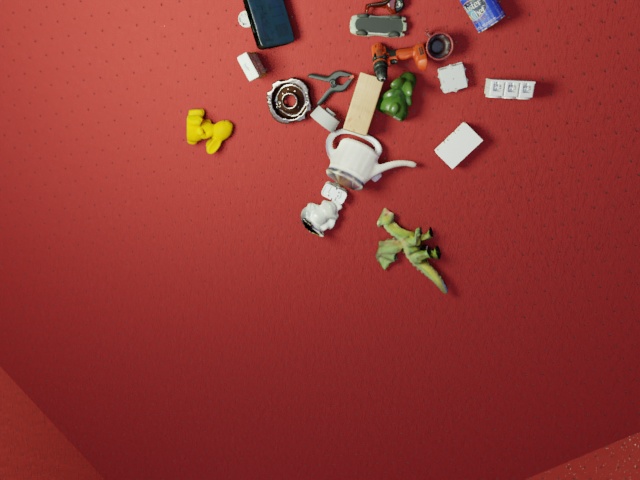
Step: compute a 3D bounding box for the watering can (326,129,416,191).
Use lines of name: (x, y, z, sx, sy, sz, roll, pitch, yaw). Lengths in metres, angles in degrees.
watering can: (0.170, -0.283, 1.929, 0.348, 0.103, 0.226, 26, 79, 4)

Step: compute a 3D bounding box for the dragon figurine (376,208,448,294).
dragon figurine: (0.345, 0.058, 2.067, 0.241, 0.124, 0.406, -13, 105, 29)

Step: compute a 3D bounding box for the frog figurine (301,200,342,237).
frog figurine: (0.006, -0.103, 2.048, 0.137, 0.121, 0.161, 38, 73, 1)
